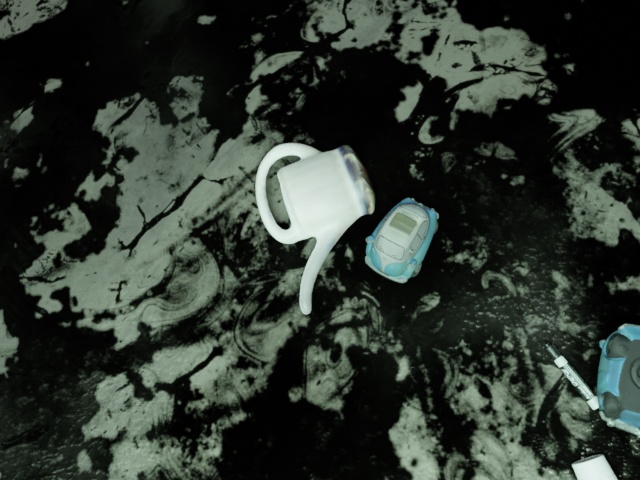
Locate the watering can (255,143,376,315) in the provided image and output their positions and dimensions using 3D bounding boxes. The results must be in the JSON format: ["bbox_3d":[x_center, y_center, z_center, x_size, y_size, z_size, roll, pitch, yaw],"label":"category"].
[{"bbox_3d":[0.003,-0.050,0.988,0.224,0.353,0.102,-20,-22,2],"label":"watering can"}]
